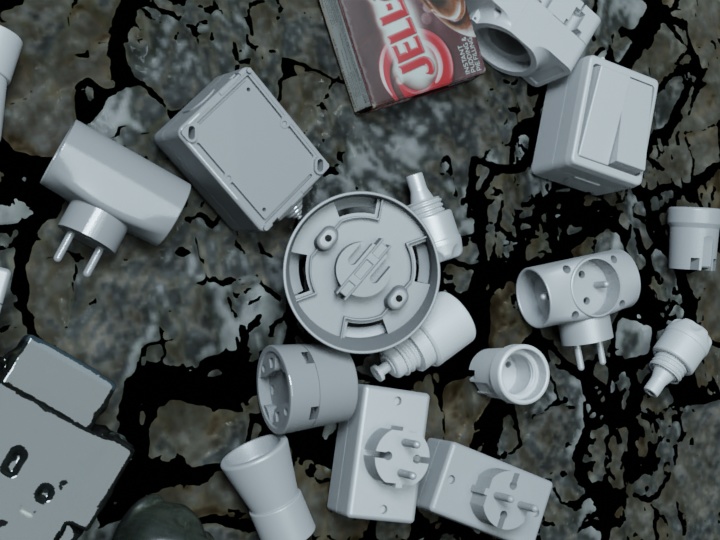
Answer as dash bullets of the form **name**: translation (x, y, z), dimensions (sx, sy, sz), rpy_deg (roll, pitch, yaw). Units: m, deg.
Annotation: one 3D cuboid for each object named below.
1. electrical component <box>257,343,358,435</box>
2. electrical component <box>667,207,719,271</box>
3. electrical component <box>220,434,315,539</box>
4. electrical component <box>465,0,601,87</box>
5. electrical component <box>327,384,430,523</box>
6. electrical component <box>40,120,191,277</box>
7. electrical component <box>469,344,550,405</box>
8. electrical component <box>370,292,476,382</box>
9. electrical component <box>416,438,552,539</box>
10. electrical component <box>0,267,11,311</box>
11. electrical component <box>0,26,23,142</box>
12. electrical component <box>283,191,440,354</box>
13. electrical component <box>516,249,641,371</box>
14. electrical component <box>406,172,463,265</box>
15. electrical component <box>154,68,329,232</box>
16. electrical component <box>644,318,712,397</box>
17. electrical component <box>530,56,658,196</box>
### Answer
- **electrical component**: translation (-0.033, 0.072, 0.672), dimensions (0.047, 0.055, 0.055), rpy_deg (-4, 88, -27)
- **electrical component**: translation (0.250, -0.023, 0.807), dimensions (0.040, 0.040, 0.046), rpy_deg (3, 92, -23)
- **electrical component**: translation (-0.054, 0.140, 0.665), dimensions (0.044, 0.044, 0.065), rpy_deg (-26, 101, -22)
- **electrical component**: translation (0.112, -0.174, 0.751), dimensions (0.089, 0.050, 0.055), rpy_deg (37, 73, -17)
- **electrical component**: translation (0.019, 0.116, 0.678), dimensions (0.047, 0.076, 0.083), rpy_deg (11, 82, -22)
- **electrical component**: translation (-0.152, -0.035, 0.633), dimensions (0.077, 0.043, 0.079), rpy_deg (30, 76, -18)
- **electrical component**: translation (0.100, 0.070, 0.732), dimensions (0.040, 0.046, 0.040), rpy_deg (2, 86, -23)
- **electrical component**: translation (0.041, 0.047, 0.711), dimensions (0.078, 0.040, 0.040), rpy_deg (-34, 100, -21)
- **electrical component**: translation (0.088, 0.148, 0.705), dimensions (0.083, 0.076, 0.047), rpy_deg (25, 77, -20)
- **electrical component**: translation (-0.228, -0.007, 0.597), dimensions (0.066, 0.047, 0.076), rpy_deg (17, 80, -21)
- **electrical component**: translation (-0.218, -0.109, 0.612), dimensions (0.044, 0.044, 0.065), rpy_deg (18, 75, -21)
- **electrical component**: translation (0.000, 0.000, 0.677), dimensions (0.099, 0.064, 0.099), rpy_deg (0, 93, -6)
- **electrical component**: translation (0.158, 0.030, 0.760), dimensions (0.077, 0.044, 0.079), rpy_deg (-11, 91, -23)
- **electrical component**: translation (0.045, -0.035, 0.722), dimensions (0.035, 0.035, 0.061), rpy_deg (-18, 91, -23)
- **electrical component**: translation (-0.071, -0.067, 0.664), dimensions (0.061, 0.061, 0.096), rpy_deg (-47, 112, -19)
- **electrical component**: translation (0.231, 0.067, 0.795), dimensions (0.035, 0.035, 0.061), rpy_deg (43, 74, -15)
- **electrical component**: translation (0.170, -0.108, 0.766), dimensions (0.062, 0.061, 0.096), rpy_deg (16, 80, -21)
